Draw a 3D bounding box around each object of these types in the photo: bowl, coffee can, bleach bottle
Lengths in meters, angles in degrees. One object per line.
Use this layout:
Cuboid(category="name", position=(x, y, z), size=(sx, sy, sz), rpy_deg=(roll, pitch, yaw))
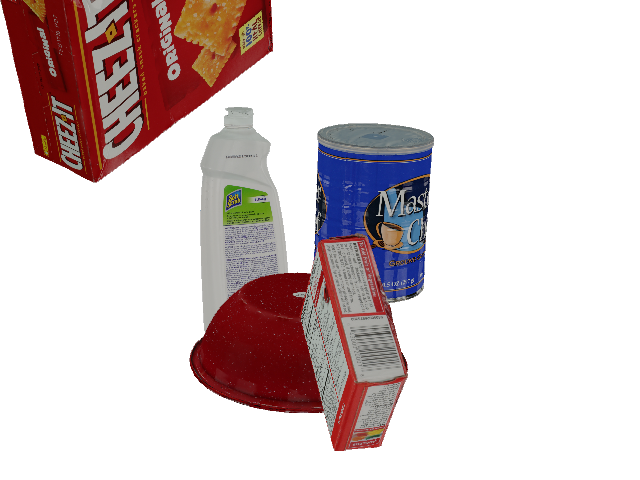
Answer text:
Cuboid(category="bowl", position=(-0.014, 0.065, 0.781), size=(0.162, 0.055, 0.162), rpy_deg=(3, 19, -1))
Cuboid(category="coffee can", position=(0.046, -0.027, 0.958), size=(0.103, 0.140, 0.103), rpy_deg=(2, 17, -1))
Cuboid(category="bleach bottle", position=(-0.080, -0.018, 1.158), size=(0.102, 0.251, 0.068), rpy_deg=(-7, 16, -27))

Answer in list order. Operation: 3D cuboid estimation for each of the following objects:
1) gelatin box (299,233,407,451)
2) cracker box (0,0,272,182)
Cuboid(category="gelatin box", position=(0.016, 0.053, 0.555), size=(0.030, 0.089, 0.073), rpy_deg=(-5, -37, -13))
Cuboid(category="cracker box", position=(-0.123, -0.168, 0.779), size=(0.072, 0.164, 0.213), rpy_deg=(25, 49, 24))
